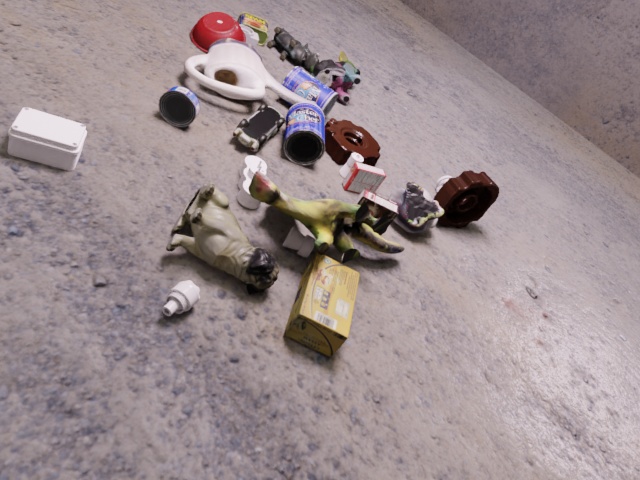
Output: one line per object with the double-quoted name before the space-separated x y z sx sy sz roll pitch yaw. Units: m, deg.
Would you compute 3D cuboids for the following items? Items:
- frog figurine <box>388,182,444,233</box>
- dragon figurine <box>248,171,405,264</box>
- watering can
"frog figurine" 0.235 -0.081 1.309 0.137 0.122 0.159 22 2 -1
"dragon figurine" 0.003 -0.053 1.055 0.245 0.122 0.407 31 5 32
"watering can" -0.183 -0.433 1.371 0.347 0.102 0.230 10 41 -19
